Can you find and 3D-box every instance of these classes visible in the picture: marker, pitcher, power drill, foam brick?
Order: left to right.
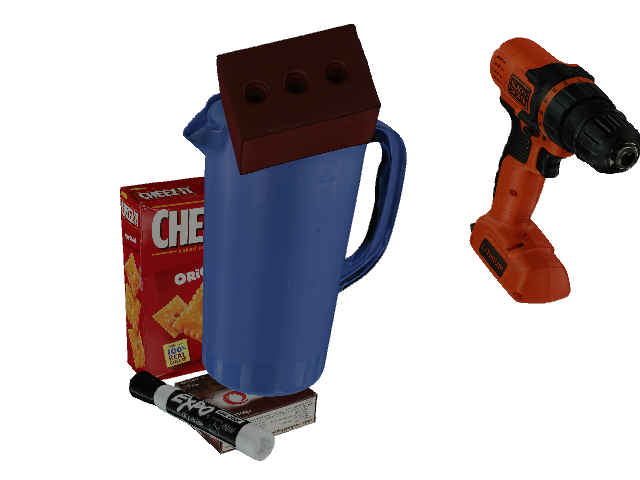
[{"bbox_3d":[-0.078,0.107,0.666,0.121,0.020,0.020,17,11,39],"label":"marker"},{"bbox_3d":[-0.027,0.002,0.891,0.149,0.243,0.144,15,25,20],"label":"pitcher"},{"bbox_3d":[-0.013,-0.076,0.578,0.078,0.053,0.051,-15,-15,-6],"label":"foam brick"},{"bbox_3d":[0.179,-0.046,0.841,0.057,0.188,0.184,-4,33,-16],"label":"power drill"}]

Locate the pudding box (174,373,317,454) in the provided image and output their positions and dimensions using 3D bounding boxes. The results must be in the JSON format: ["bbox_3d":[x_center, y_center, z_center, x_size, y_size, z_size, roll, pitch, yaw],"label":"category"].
[{"bbox_3d":[-0.073,0.159,1.043,0.113,0.039,0.090,-15,27,-33],"label":"pudding box"}]

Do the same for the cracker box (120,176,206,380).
[{"bbox_3d":[-0.135,0.040,1.204,0.163,0.214,0.072,-9,23,-28],"label":"cracker box"}]
